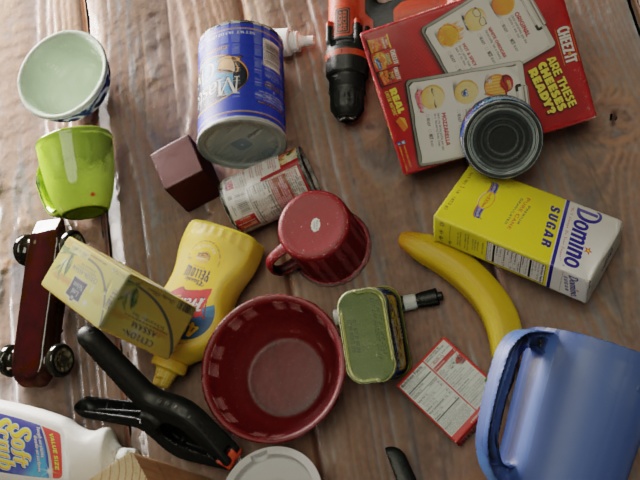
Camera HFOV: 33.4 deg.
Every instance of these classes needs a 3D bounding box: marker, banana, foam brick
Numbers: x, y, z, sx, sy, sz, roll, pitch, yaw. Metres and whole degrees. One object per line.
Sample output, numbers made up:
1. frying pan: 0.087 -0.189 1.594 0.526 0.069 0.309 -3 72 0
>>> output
1. marker: 0.074 0.072 1.157 0.121 0.020 0.020 -13 68 12
2. banana: 0.157 0.056 1.120 0.069 0.037 0.198 -18 58 -21
3. foam brick: -0.154 -0.077 1.246 0.051 0.078 0.053 -26 66 5

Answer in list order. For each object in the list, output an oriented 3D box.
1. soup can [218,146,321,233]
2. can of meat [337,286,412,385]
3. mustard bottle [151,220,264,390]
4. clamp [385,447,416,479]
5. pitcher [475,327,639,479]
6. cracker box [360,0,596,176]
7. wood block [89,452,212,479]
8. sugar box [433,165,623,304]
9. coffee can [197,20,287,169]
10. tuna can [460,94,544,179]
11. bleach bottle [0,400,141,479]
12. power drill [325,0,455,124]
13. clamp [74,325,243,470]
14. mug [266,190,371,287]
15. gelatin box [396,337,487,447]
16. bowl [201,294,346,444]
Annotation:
1. soup can: -0.056 -0.056 1.215 0.102 0.068 0.068 -23 66 8
2. can of meat: 0.056 0.098 1.105 0.057 0.084 0.102 -11 84 12
3. mustard bottle: -0.140 0.076 1.198 0.096 0.058 0.191 17 77 28
4. clamp: 0.101 0.289 1.063 0.172 0.039 0.120 25 86 19
5. pitcher: 0.220 0.207 1.003 0.149 0.145 0.243 16 79 18
6. cracker box: 0.169 -0.180 1.153 0.214 0.072 0.164 -17 102 10
7. wood block: -0.157 0.282 1.050 0.090 0.206 0.091 -36 65 2
8. sugar box: 0.216 -0.010 1.115 0.176 0.048 0.093 21 55 24
9. coffee can: -0.091 -0.168 1.236 0.103 0.102 0.140 -10 62 13
10. tuna can: 0.189 -0.107 1.113 0.086 0.033 0.086 1 105 5
11. bleach bottle: -0.320 0.228 1.198 0.251 0.068 0.102 3 74 15
12. power drill: 0.096 -0.229 1.236 0.188 0.057 0.184 -4 73 14
13. clamp: -0.182 0.190 1.155 0.210 0.165 0.036 33 52 4
14. mug: -0.008 0.001 1.172 0.117 0.081 0.093 -29 66 5
15. gelatin box: 0.136 0.156 1.104 0.073 0.030 0.089 -47 66 -2
16. bowl: -0.044 0.142 1.148 0.162 0.055 0.162 -5 70 15
